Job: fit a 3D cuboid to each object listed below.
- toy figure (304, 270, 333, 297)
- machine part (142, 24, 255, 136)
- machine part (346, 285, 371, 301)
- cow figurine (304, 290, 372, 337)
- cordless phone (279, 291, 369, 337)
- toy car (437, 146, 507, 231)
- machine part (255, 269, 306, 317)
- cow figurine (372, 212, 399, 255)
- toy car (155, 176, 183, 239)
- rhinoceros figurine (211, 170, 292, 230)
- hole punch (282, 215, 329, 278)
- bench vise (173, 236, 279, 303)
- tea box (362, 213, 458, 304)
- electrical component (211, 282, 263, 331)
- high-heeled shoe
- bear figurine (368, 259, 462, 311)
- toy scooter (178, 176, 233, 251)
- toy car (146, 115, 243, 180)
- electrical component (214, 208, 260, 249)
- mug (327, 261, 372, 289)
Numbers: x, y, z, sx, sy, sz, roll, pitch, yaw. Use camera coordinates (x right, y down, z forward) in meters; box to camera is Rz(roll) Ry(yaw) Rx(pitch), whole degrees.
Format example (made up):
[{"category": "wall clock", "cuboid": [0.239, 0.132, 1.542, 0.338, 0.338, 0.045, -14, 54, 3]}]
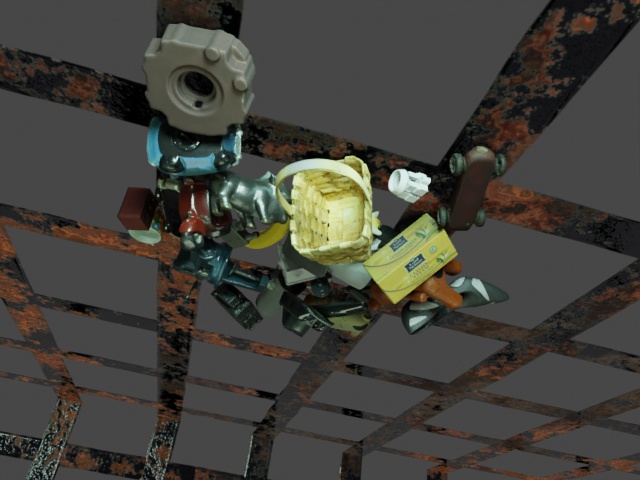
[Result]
[{"category": "toy figure", "cuboid": [0.000, 0.098, 1.239, 0.064, 0.154, 0.058, -44, 100, 4]}, {"category": "machine part", "cuboid": [-0.185, -0.239, 0.824, 0.179, 0.056, 0.179, 6, 138, 5]}, {"category": "machine part", "cuboid": [0.138, 0.126, 1.335, 0.139, 0.039, 0.084, -12, 136, 31]}, {"category": "cow figurine", "cuboid": [0.045, 0.186, 1.405, 0.195, 0.085, 0.127, 19, 143, -22]}, {"category": "cordless phone", "cuboid": [0.013, 0.161, 1.249, 0.184, 0.089, 0.146, -12, 154, 19]}, {"category": "toy car", "cuboid": [0.268, -0.088, 0.970, 0.089, 0.053, 0.202, -3, 143, -2]}, {"category": "machine part", "cuboid": [-0.100, 0.133, 1.365, 0.079, 0.079, 0.243, 21, 144, -18]}, {"category": "cow figurine", "cuboid": [0.120, -0.004, 1.115, 0.098, 0.068, 0.167, -15, 143, 23]}, {"category": "toy car", "cuboid": [-0.297, -0.065, 1.134, 0.074, 0.056, 0.201, 15, 145, 3]}, {"category": "rhinoceros figurine", "cuboid": [-0.116, -0.079, 1.020, 0.190, 0.112, 0.073, 13, 163, -26]}, {"category": "hole punch", "cuboid": [-0.002, -0.003, 1.117, 0.142, 0.092, 0.115, 34, 129, 14]}, {"category": "bench vise", "cuboid": [-0.223, 0.075, 1.269, 0.241, 0.129, 0.223, 21, 145, -7]}, {"category": "tea box", "cuboid": [0.184, 0.039, 1.092, 0.169, 0.068, 0.098, -39, 136, 4]}, {"category": "electrical component", "cuboid": [-0.223, 0.169, 1.419, 0.115, 0.058, 0.134, 32, 160, 33]}, {"category": "high-heeled shoe", "cuboid": [0.317, 0.164, 1.254, 0.249, 0.145, 0.086, 5, 147, 8]}, {"category": "bear figurine", "cuboid": [0.207, 0.104, 1.216, 0.132, 0.120, 0.196, 24, 146, -28]}, {"category": "toy scooter", "cuboid": [-0.229, -0.063, 1.050, 0.075, 0.184, 0.135, -3, 103, 13]}, {"category": "toy car", "cuboid": [-0.215, -0.161, 0.942, 0.162, 0.109, 0.103, -1, 169, -6]}, {"category": "electrical component", "cuboid": [-0.186, -0.025, 1.169, 0.102, 0.045, 0.078, -21, 128, 40]}, {"category": "mug", "cuboid": [0.058, 0.055, 1.219, 0.107, 0.081, 0.109, 31, 152, -14]}]
